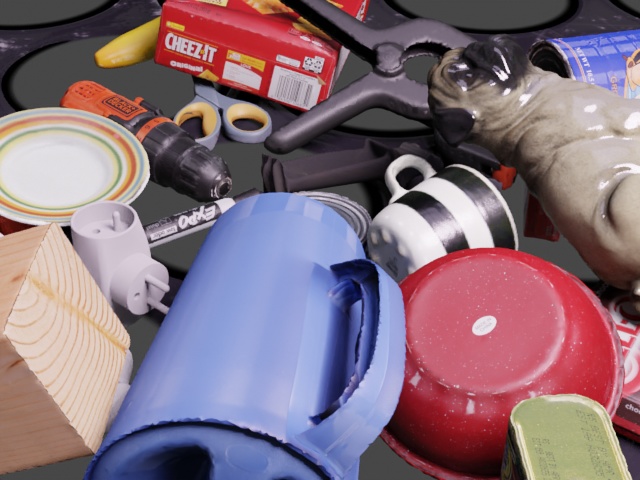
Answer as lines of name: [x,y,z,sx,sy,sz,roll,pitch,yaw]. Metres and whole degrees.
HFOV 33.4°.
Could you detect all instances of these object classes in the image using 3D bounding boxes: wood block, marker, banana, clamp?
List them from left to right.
wood block: [-0.219,0.073,0.563,0.206,0.091,0.090,-15,34,15]
banana: [-0.154,-0.218,1.087,0.070,0.037,0.197,-4,30,25]
marker: [-0.094,-0.015,0.812,0.120,0.020,0.020,-21,41,-28]
clamp: [0.051,-0.137,0.900,0.210,0.036,0.164,8,70,2]
clamp: [0.138,-0.106,0.927,0.120,0.039,0.172,-22,46,-13]

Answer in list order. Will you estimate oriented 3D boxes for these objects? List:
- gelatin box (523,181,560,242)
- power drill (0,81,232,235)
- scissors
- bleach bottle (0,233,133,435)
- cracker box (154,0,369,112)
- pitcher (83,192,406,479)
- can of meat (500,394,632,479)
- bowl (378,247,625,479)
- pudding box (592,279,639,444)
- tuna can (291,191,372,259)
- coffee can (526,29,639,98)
gelatin box: [0.177,-0.053,0.824,0.030,0.073,0.089,7,36,8]
power drill: [-0.187,-0.051,0.831,0.185,0.057,0.187,29,42,31]
scissors: [-0.088,-0.134,0.984,0.096,0.016,0.201,3,35,1]
bleach bottle: [-0.200,0.050,0.682,0.251,0.068,0.102,27,43,28]
cracker box: [-0.047,-0.219,1.031,0.164,0.072,0.213,18,37,2]
pitcher: [-0.027,0.070,0.594,0.149,0.145,0.242,4,33,5]
can of meat: [0.123,0.141,0.540,0.057,0.084,0.102,-1,36,-3]
bowl: [0.098,0.061,0.628,0.162,0.055,0.162,-6,56,9]
pudding box: [0.199,0.073,0.676,0.090,0.039,0.113,24,42,29]
tuna can: [-0.005,0.001,0.778,0.086,0.034,0.086,0,35,-1]
coffee can: [0.255,-0.125,0.902,0.140,0.103,0.103,-9,36,-13]
